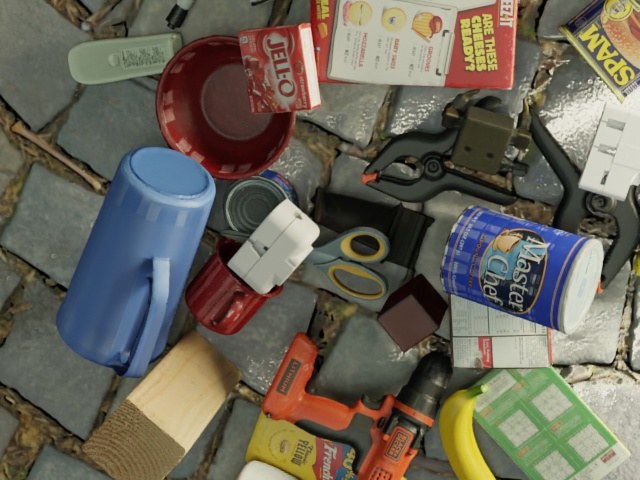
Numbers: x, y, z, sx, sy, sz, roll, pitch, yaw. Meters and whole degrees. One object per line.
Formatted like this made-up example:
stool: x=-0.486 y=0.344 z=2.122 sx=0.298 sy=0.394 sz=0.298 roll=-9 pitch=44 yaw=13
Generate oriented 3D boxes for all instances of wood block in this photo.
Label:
wood block: x=-0.176 y=0.196 z=1.233 sx=0.090 sy=0.206 sz=0.091 roll=41 pitch=111 yaw=-1

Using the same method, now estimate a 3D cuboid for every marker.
marker: x=-0.137 y=-0.286 z=1.182 sx=0.020 sy=0.020 sz=0.121 roll=35 pitch=111 yaw=2

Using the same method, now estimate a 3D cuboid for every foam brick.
foam brick: x=0.105 y=0.081 z=1.201 sx=0.051 sy=0.078 sz=0.053 roll=-38 pitch=93 yaw=21

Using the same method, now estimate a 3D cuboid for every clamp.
clamp: x=0.307 y=-0.049 z=1.135 sx=0.165 sy=0.036 sz=0.210 roll=-5 pitch=101 yaw=16
clamp: x=0.129 y=-0.094 z=1.165 sx=0.171 sy=0.039 sz=0.120 roll=-2 pitch=98 yaw=8

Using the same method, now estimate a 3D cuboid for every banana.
banana: x=0.176 y=0.247 z=1.239 sx=0.070 sy=0.037 sz=0.198 roll=11 pitch=128 yaw=43

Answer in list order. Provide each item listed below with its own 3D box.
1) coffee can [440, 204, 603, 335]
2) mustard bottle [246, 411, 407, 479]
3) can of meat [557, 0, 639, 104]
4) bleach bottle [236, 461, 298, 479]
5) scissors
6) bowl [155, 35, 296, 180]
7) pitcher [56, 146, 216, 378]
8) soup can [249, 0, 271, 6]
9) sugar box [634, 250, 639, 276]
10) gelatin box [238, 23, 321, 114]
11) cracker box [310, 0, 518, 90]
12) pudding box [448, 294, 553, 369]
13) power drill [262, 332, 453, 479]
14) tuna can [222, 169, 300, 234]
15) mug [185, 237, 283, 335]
coffee can: x=0.212 y=0.030 z=1.124 sx=0.140 sy=0.102 sz=0.103 roll=19 pitch=111 yaw=28
mustard bottle: x=0.013 y=0.260 z=1.285 sx=0.191 sy=0.058 sz=0.096 roll=21 pitch=104 yaw=7
can of meat: x=0.306 y=-0.204 z=1.080 sx=0.084 sy=0.057 sz=0.102 roll=-40 pitch=94 yaw=18
bleach bottle: x=-0.095 y=0.382 z=1.323 sx=0.102 sy=0.068 sz=0.251 roll=28 pitch=128 yaw=2
scissors: x=-0.008 y=0.001 z=1.199 sx=0.202 sy=0.016 sz=0.096 roll=28 pitch=118 yaw=2
bowl: x=-0.099 y=-0.151 z=1.194 sx=0.162 sy=0.055 sz=0.162 roll=4 pitch=107 yaw=12
pitcher: x=-0.201 y=0.026 z=1.197 sx=0.149 sy=0.144 sz=0.243 roll=33 pitch=123 yaw=11
soup can: x=-0.057 y=-0.307 z=1.131 sx=0.069 sy=0.068 sz=0.102 roll=-14 pitch=103 yaw=17
sugar box: x=0.400 y=-0.034 z=1.113 sx=0.093 sy=0.048 sz=0.176 roll=18 pitch=105 yaw=8
gelatin box: x=-0.042 y=-0.179 z=1.118 sx=0.073 sy=0.030 sz=0.089 roll=-1 pitch=106 yaw=25
cracker box: x=0.098 y=-0.244 z=1.111 sx=0.214 sy=0.072 sz=0.164 roll=3 pitch=108 yaw=12
pudding box: x=0.202 y=0.098 z=1.197 sx=0.113 sy=0.039 sz=0.090 roll=-2 pitch=93 yaw=12
power drill: x=0.041 y=0.180 z=1.232 sx=0.188 sy=0.057 sz=0.184 roll=27 pitch=84 yaw=7
tuna can: x=-0.069 y=-0.037 z=1.231 sx=0.086 sy=0.033 sz=0.086 roll=4 pitch=107 yaw=13
mug: x=-0.103 y=0.063 z=1.228 sx=0.093 sy=0.117 sz=0.082 roll=31 pitch=118 yaw=-20
